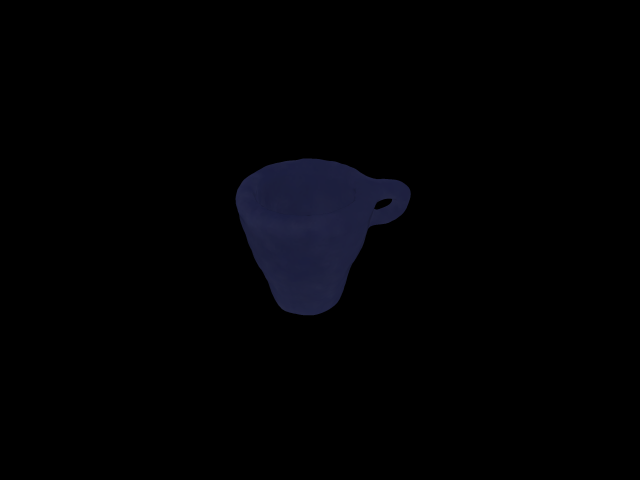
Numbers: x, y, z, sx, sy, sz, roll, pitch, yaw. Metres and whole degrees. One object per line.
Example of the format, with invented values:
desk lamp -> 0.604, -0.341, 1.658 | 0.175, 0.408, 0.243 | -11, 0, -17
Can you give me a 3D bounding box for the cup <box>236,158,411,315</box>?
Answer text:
cup -> 0.004, 0.001, 0.400 | 0.118, 0.095, 0.091 | -8, 35, -11
